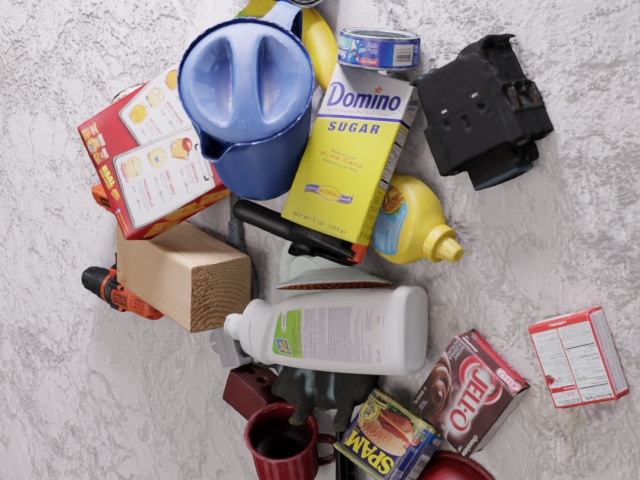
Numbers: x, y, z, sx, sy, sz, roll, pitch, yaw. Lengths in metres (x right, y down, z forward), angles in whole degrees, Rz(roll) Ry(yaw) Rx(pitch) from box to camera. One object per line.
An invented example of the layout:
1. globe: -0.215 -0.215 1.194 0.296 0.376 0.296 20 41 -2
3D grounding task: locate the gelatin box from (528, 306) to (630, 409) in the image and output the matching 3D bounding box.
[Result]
1. gelatin box: 0.252 0.116 1.039 0.073 0.030 0.089 -21 86 46

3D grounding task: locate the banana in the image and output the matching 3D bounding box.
1. banana: -0.026 -0.237 1.208 0.198 0.037 0.070 43 119 39

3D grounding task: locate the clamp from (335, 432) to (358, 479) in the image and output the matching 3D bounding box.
1. clamp: 0.042 0.348 1.300 0.165 0.036 0.210 -121 33 -44

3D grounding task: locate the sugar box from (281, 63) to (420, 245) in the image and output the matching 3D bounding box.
1. sugar box: 0.034 -0.091 1.120 0.093 0.048 0.176 19 92 21

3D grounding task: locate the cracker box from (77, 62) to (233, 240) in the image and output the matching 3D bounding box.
1. cracker box: -0.177 -0.118 1.332 0.214 0.072 0.164 -28 80 19

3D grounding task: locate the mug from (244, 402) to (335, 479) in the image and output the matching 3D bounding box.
1. mug: -0.033 0.264 1.341 0.093 0.117 0.081 -90 -5 -47

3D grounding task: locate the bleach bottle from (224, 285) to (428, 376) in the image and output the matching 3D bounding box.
1. bleach bottle: -0.002 0.098 1.224 0.251 0.068 0.102 1 89 32

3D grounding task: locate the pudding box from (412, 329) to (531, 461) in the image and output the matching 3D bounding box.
1. pudding box: 0.160 0.165 1.143 0.090 0.039 0.114 47 131 26

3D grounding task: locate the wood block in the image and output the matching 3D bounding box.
1. wood block: -0.183 0.040 1.407 0.206 0.090 0.091 25 119 50

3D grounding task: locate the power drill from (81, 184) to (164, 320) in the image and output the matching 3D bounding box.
1. power drill: -0.292 0.012 1.562 0.185 0.057 0.188 17 117 39

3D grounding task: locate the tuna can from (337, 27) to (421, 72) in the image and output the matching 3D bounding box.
1. tuna can: 0.061 -0.198 1.103 0.086 0.085 0.034 21 114 41

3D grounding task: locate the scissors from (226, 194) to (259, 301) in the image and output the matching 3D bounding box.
1. scissors: -0.122 -0.008 1.405 0.096 0.016 0.202 -7 97 48

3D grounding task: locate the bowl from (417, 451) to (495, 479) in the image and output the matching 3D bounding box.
1. bowl: 0.142 0.323 1.198 0.162 0.055 0.162 16 112 43

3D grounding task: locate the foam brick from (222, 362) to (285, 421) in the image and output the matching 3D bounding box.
1. foam brick: -0.081 0.203 1.399 0.078 0.052 0.051 35 125 33

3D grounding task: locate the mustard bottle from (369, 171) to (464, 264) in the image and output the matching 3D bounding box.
1. mustard bottle: 0.078 -0.029 1.156 0.192 0.058 0.096 35 125 35

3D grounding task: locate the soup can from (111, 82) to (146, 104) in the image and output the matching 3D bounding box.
1. soup can: -0.232 -0.152 1.440 0.069 0.068 0.102 -36 74 46

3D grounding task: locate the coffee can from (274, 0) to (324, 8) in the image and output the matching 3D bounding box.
1. coffee can: -0.058 -0.319 1.180 0.141 0.102 0.103 23 118 40

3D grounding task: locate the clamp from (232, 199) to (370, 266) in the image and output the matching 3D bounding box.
1. clamp: -0.008 0.001 1.211 0.172 0.120 0.039 20 84 37

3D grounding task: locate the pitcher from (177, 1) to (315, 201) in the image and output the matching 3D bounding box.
1. pitcher: -0.065 -0.134 1.134 0.243 0.149 0.145 88 161 -76

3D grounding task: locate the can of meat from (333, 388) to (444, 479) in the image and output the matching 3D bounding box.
1. can of meat: 0.079 0.227 1.207 0.102 0.057 0.084 32 88 40
